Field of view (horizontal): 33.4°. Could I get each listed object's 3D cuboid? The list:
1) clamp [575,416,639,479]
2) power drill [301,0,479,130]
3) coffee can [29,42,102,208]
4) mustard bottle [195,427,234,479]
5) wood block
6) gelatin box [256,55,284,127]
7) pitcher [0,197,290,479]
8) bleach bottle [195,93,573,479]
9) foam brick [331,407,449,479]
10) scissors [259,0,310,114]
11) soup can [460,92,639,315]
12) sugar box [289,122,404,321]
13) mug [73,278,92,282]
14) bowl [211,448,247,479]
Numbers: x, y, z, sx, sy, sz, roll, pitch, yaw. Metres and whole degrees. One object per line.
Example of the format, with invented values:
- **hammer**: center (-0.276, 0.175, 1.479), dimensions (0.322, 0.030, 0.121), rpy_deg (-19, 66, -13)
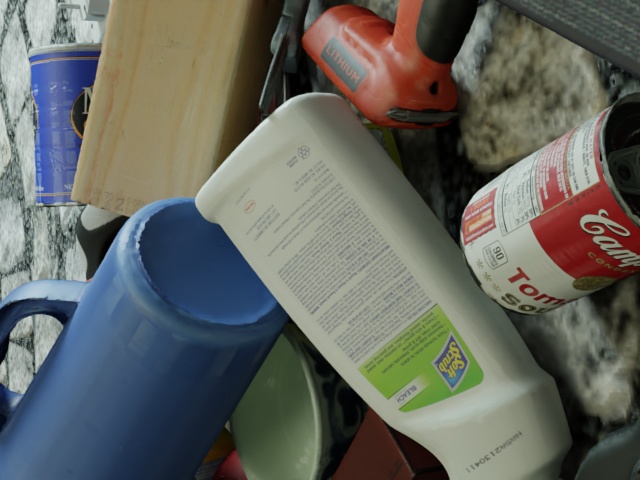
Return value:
- **clamp**: center (0.158, 0.106, 0.441), dimensions (0.120, 0.039, 0.172), rpy_deg (-123, 38, -47)
- **power drill**: center (0.050, -0.169, 0.571), dimensions (0.185, 0.057, 0.188), rpy_deg (55, 137, 40)
- **coffee can**: center (-0.207, -0.101, 0.961), dimensions (0.103, 0.102, 0.140), rpy_deg (3, 96, 59)
- **mustard bottle**: center (-0.112, 0.192, 0.840), dimensions (0.058, 0.096, 0.192), rpy_deg (41, 127, 52)
- **wood block**: center (-0.085, -0.117, 0.692), dimensions (0.090, 0.090, 0.206), rpy_deg (-32, -43, -77)
- **gelatin box**: center (-0.063, -0.121, 0.751), dimensions (0.030, 0.073, 0.089), rpy_deg (-27, -62, -77)
- **pitcher**: center (-0.121, 0.082, 0.672), dimensions (0.243, 0.148, 0.145), rpy_deg (-56, 51, 41)
- **bleach bottle**: center (0.041, 0.047, 0.556), dimensions (0.103, 0.067, 0.251), rpy_deg (-44, 73, 29)
- **foam brick**: center (0.049, 0.133, 0.610), dimensions (0.053, 0.051, 0.078), rpy_deg (59, 139, 37)
- **scissors**: center (-0.022, -0.110, 0.651), dimensions (0.096, 0.016, 0.201), rpy_deg (100, 180, -48)
- **soup can**: center (0.116, -0.012, 0.467), dimensions (0.102, 0.068, 0.068), rpy_deg (-36, 62, 55)
- **sugar box**: center (-0.005, 0.001, 0.692), dimensions (0.177, 0.048, 0.093), rpy_deg (-35, 64, 54)
- **mug**: center (-0.135, 0.053, 0.833), dimensions (0.093, 0.081, 0.117), rpy_deg (58, 161, 0)
- **bowl**: center (-0.042, 0.211, 0.765), dimensions (0.162, 0.055, 0.162), rpy_deg (10, 102, 58)
